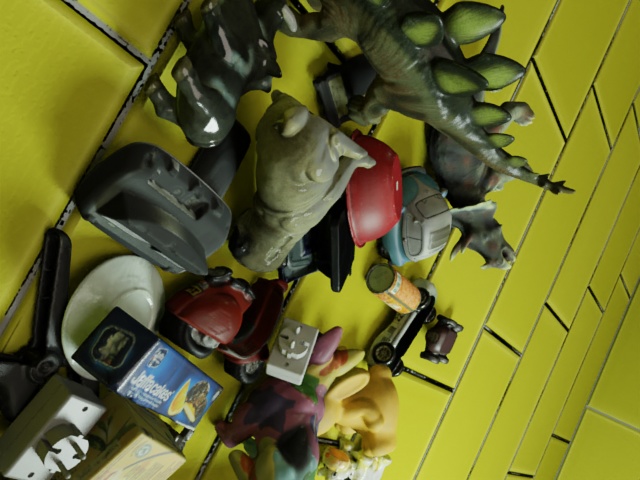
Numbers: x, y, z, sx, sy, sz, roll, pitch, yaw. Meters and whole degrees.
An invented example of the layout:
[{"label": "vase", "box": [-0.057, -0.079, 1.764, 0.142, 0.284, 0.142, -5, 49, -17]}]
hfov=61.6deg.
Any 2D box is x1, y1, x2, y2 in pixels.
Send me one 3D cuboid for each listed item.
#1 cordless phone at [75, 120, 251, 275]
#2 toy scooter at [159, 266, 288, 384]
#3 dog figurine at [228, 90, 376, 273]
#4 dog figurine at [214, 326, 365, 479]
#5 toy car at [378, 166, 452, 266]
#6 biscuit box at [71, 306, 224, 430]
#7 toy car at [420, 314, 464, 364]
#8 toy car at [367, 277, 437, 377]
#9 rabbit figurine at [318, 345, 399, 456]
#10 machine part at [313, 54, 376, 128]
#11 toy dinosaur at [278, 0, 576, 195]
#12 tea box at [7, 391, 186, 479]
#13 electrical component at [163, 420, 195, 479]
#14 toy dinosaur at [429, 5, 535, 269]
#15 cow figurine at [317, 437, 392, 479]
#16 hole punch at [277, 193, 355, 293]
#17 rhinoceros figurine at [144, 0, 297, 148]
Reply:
[{"label": "cordless phone", "box": [-0.139, -0.069, 0.545, 0.146, 0.089, 0.184, 45, 61, -45]}, {"label": "toy scooter", "box": [-0.099, 0.086, 0.639, 0.135, 0.075, 0.183, -57, 141, -13]}, {"label": "dog figurine", "box": [-0.047, -0.046, 0.574, 0.190, 0.121, 0.172, -54, 151, 6]}, {"label": "dog figurine", "box": [-0.021, 0.220, 0.708, 0.219, 0.192, 0.108, -45, 129, -4]}, {"label": "toy car", "box": [0.149, -0.025, 0.831, 0.109, 0.103, 0.161, -19, 120, -28]}, {"label": "biscuit box", "box": [-0.165, 0.137, 0.548, 0.059, 0.063, 0.202, -52, 158, -18]}, {"label": "toy car", "box": [0.235, 0.193, 1.044, 0.089, 0.053, 0.202, -68, 158, -3]}, {"label": "toy car", "box": [0.145, 0.160, 0.949, 0.202, 0.056, 0.073, -54, 143, -15]}, {"label": "rabbit figurine", "box": [0.037, 0.255, 0.829, 0.173, 0.122, 0.162, 1, 112, -27]}, {"label": "machine part", "box": [0.050, -0.208, 0.708, 0.139, 0.039, 0.084, -43, 124, -25]}, {"label": "toy dinosaur", "box": [0.111, -0.191, 0.602, 0.471, 0.199, 0.105, 36, 73, -27]}, {"label": "tea box", "box": [-0.233, 0.242, 0.532, 0.169, 0.068, 0.098, -41, 142, -15]}, {"label": "electrical component", "box": [-0.198, 0.257, 0.628, 0.102, 0.045, 0.078, -56, 166, -11]}, {"label": "toy dinosaur", "box": [0.243, -0.150, 0.883, 0.192, 0.131, 0.404, -24, 112, -22]}, {"label": "cow figurine", "box": [0.048, 0.401, 0.937, 0.167, 0.068, 0.098, 25, 93, -48]}, {"label": "hole punch", "box": [-0.001, -0.002, 0.713, 0.116, 0.092, 0.142, -50, 139, -61]}, {"label": "rhinoceros figurine", "box": [-0.086, -0.178, 0.522, 0.112, 0.073, 0.190, 40, 59, -31]}]
